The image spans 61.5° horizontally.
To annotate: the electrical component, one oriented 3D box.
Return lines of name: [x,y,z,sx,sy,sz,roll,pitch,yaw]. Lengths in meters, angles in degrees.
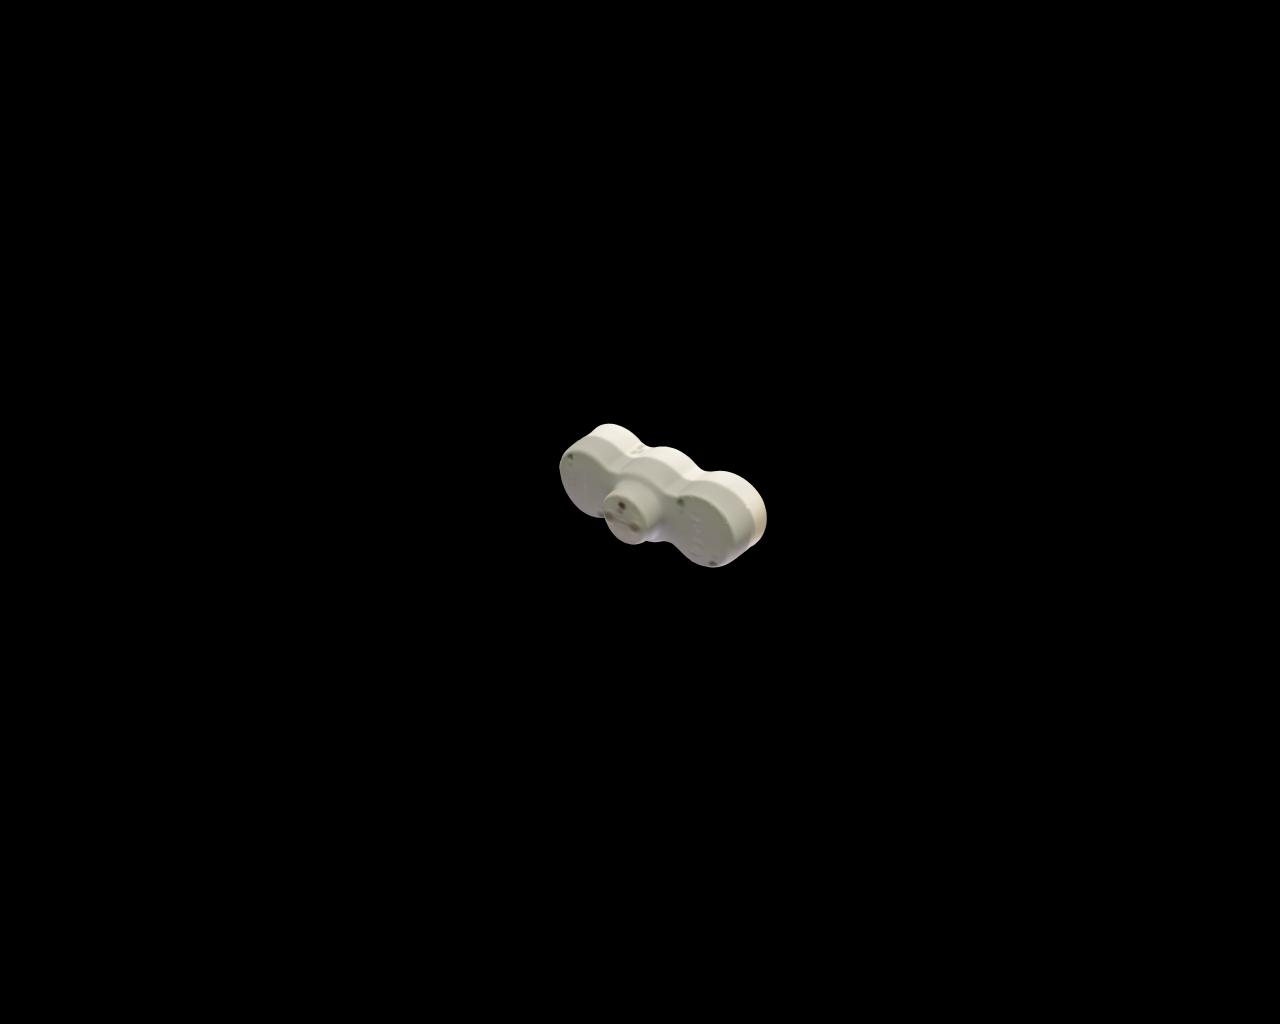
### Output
electrical component: [0.001,-0.003,0.650,0.138,0.052,0.074,24,41,31]
